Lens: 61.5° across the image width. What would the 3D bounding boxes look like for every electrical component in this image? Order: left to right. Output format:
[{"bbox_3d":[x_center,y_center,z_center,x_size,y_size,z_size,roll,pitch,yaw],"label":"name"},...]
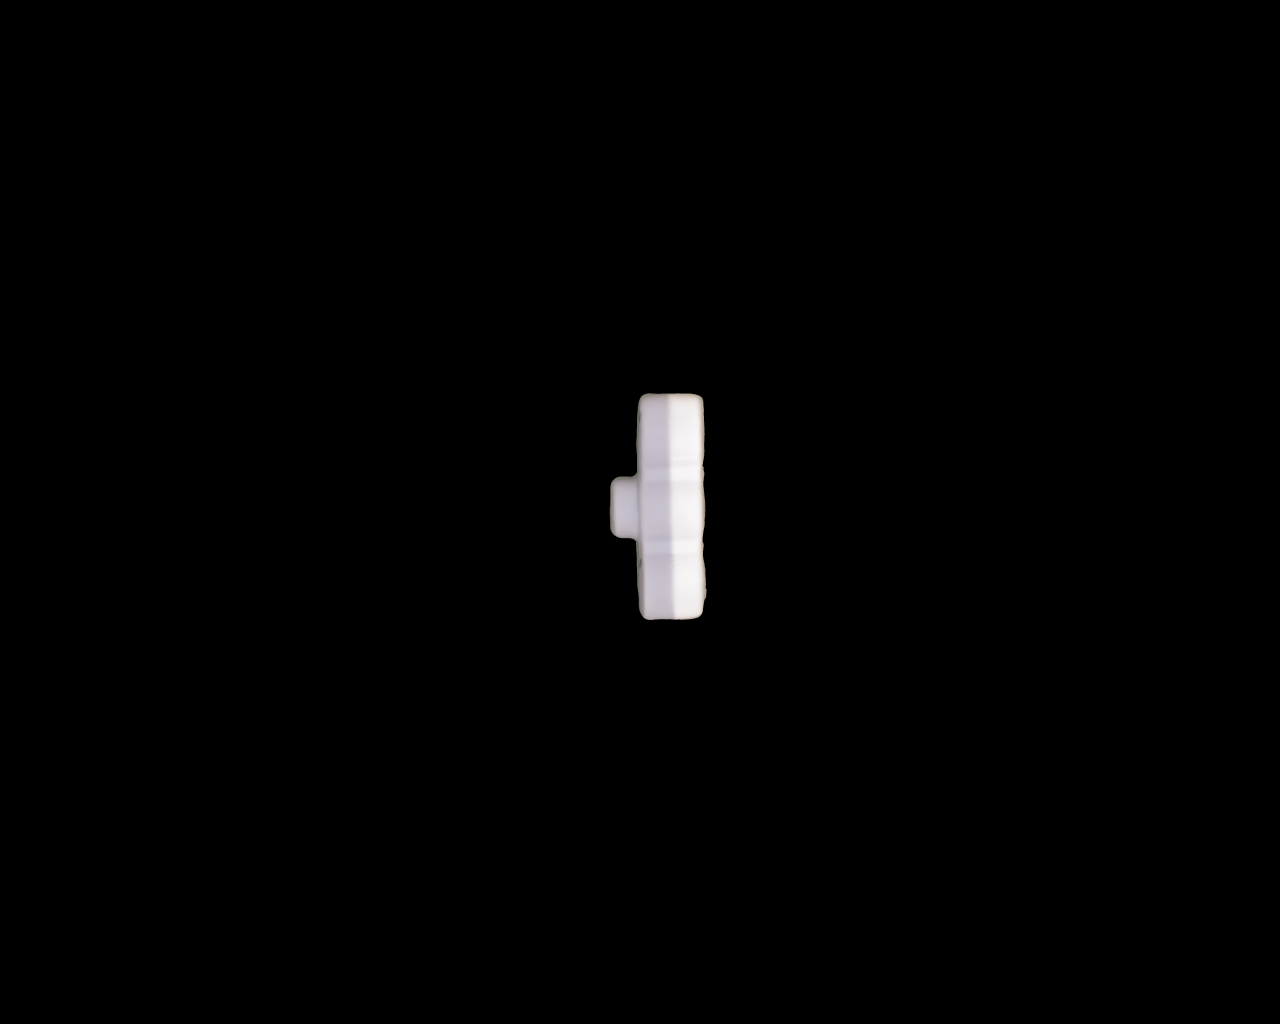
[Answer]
[{"bbox_3d":[0.001,-0.003,0.650,0.074,0.138,0.052,0,8,0],"label":"electrical component"}]
